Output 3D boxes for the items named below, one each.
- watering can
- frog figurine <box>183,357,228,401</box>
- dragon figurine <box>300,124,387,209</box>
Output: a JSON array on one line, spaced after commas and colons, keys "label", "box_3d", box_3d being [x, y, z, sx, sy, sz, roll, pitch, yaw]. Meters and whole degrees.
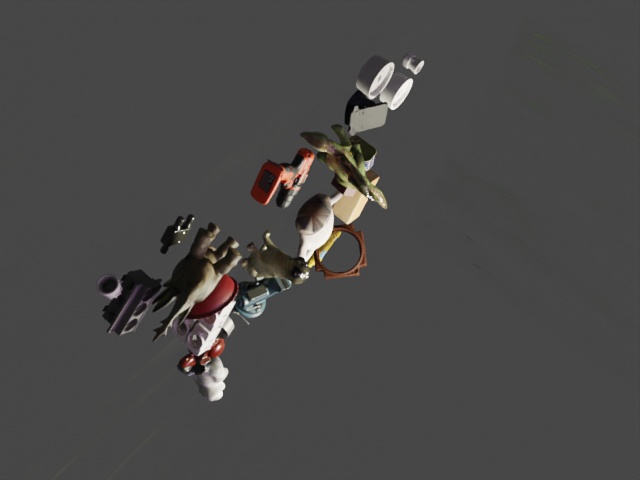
[{"label": "watering can", "box_3d": [0.005, -0.088, 1.742, 0.220, 0.104, 0.353, 84, 31, -67]}, {"label": "frog figurine", "box_3d": [-0.368, 0.466, 1.749, 0.136, 0.157, 0.125, -23, -150, 22]}, {"label": "dragon figurine", "box_3d": [0.094, -0.171, 1.407, 0.121, 0.405, 0.248, -41, -152, 16]}]
